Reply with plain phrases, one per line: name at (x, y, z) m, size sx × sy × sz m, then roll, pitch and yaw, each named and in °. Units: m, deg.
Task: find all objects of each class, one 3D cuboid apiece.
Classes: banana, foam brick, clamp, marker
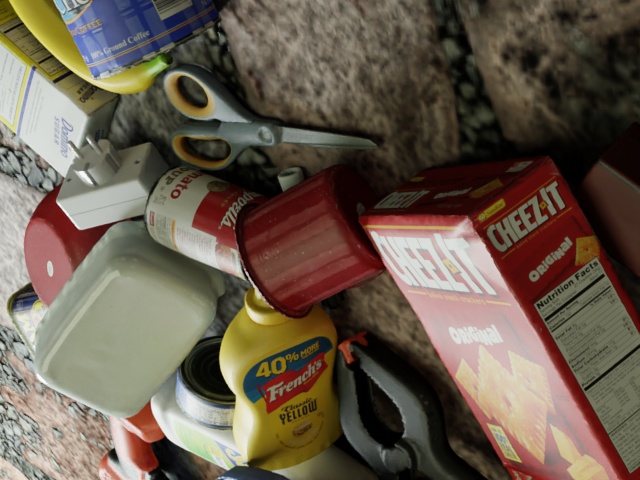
banana at (-0.197, -0.173, 0.858) m, size 0.198 × 0.037 × 0.070 m, roll 37°, pitch 121°, yaw 13°
foam brick at (0.190, -0.019, 0.615) m, size 0.078 × 0.052 × 0.051 m, roll 39°, pitch 138°, yaw 14°
clamp at (0.079, 0.169, 0.840) m, size 0.165 × 0.036 × 0.210 m, roll -20°, pitch 91°, yaw 39°
marker at (-0.005, 0.001, 0.828) m, size 0.020 × 0.020 × 0.121 m, roll 3°, pitch 121°, yaw 40°

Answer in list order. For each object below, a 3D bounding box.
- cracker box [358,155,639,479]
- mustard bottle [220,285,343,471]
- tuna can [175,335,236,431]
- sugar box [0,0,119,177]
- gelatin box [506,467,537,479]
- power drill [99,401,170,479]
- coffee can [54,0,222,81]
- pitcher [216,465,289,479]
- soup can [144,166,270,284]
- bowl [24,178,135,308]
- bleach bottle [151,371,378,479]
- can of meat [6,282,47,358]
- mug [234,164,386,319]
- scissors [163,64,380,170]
cracker box at (0.128, 0.058, 0.672) m, size 0.213 × 0.072 × 0.164 m, roll 58°, pitch 163°, yaw -11°
mustard bottle at (-0.031, 0.099, 0.854) m, size 0.058 × 0.096 × 0.191 m, roll 51°, pitch 156°, yaw 46°
tuna can at (-0.083, 0.124, 0.940) m, size 0.086 × 0.086 × 0.034 m, roll 29°, pitch 133°, yaw 22°
sugar box at (-0.258, -0.143, 0.926) m, size 0.176 × 0.048 × 0.093 m, roll 40°, pitch 139°, yaw 5°
gelatin box at (0.188, 0.188, 0.789) m, size 0.073 × 0.030 × 0.089 m, roll -18°, pitch 106°, yaw 47°
power drill at (-0.174, 0.234, 1.106) m, size 0.185 × 0.057 × 0.188 m, roll 32°, pitch 135°, yaw 35°
coffee can at (-0.144, -0.196, 0.739) m, size 0.103 × 0.102 × 0.140 m, roll -7°, pitch 115°, yaw 44°
pitcher at (-0.040, 0.269, 0.894) m, size 0.144 × 0.149 × 0.243 m, roll 21°, pitch 168°, yaw -29°
soup can at (-0.081, -0.013, 0.847) m, size 0.102 × 0.068 × 0.068 m, roll 22°, pitch 132°, yaw 29°
bowl at (-0.224, 0.018, 0.973) m, size 0.162 × 0.055 × 0.162 m, roll 21°, pitch 120°, yaw 44°
bleach bottle at (-0.029, 0.195, 0.956) m, size 0.251 × 0.068 × 0.102 m, roll 23°, pitch 150°, yaw 25°
can of meat at (-0.260, 0.088, 1.092) m, size 0.084 × 0.057 × 0.102 m, roll -11°, pitch 112°, yaw 43°
mug at (0.006, 0.003, 0.767) m, size 0.082 × 0.093 × 0.117 m, roll -28°, pitch 139°, yaw 26°
scissors at (-0.049, -0.097, 0.796) m, size 0.202 × 0.016 × 0.096 m, roll -7°, pitch 115°, yaw 44°
